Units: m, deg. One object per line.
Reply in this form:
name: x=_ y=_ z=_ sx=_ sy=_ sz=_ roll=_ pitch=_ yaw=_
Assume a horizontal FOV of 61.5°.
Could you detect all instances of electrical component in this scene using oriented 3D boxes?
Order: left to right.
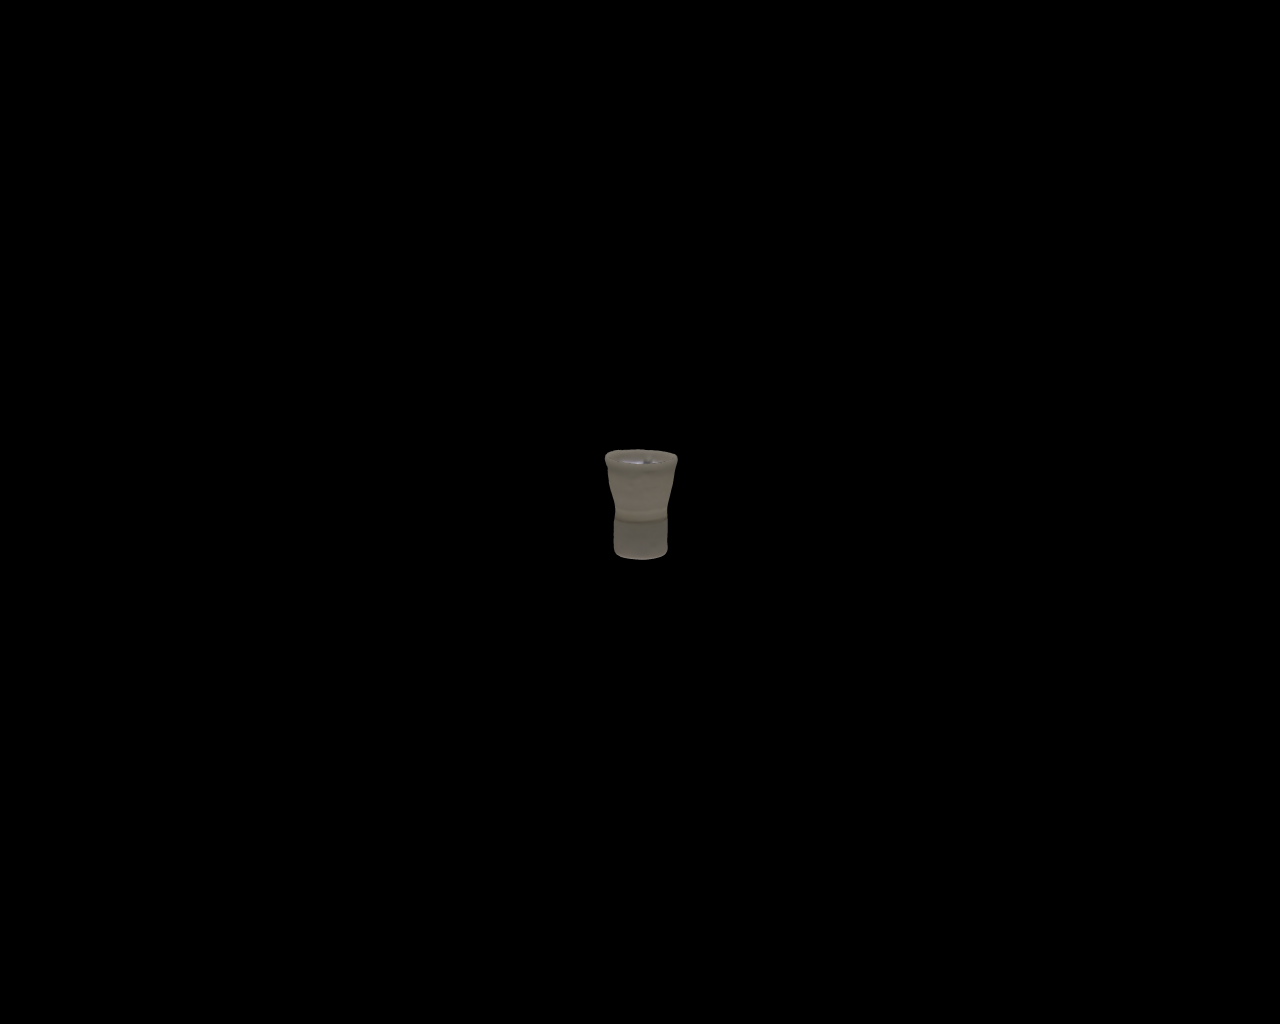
electrical component: x=0.001 y=-0.003 z=0.650 sx=0.044 sy=0.065 sz=0.044 roll=0 pitch=13 yaw=0
